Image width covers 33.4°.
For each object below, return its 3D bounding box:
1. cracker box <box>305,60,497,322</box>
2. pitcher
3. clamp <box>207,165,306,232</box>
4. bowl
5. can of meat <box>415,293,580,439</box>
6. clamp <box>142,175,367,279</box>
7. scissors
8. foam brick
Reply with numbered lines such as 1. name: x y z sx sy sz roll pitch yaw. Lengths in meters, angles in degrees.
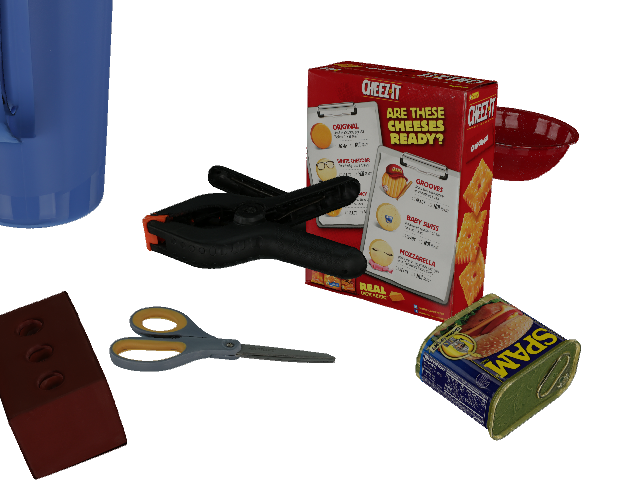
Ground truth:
1. cracker box: 0.071 -0.048 0.978 0.164 0.214 0.071 14 23 32
2. pitcher: -0.215 -0.131 0.773 0.145 0.243 0.148 27 34 37
3. clamp: -0.019 -0.023 1.150 0.209 0.036 0.164 14 20 -11
4. bowl: 0.218 -0.111 1.254 0.162 0.055 0.162 5 23 -2
5. can of meat: 0.137 0.095 0.833 0.101 0.057 0.084 -27 44 -32
6. clamp: -0.044 -0.015 0.810 0.171 0.039 0.120 5 28 7
7. scissors: -0.094 0.090 0.990 0.201 0.016 0.096 -3 32 -11
8. foam brick: -0.144 0.077 0.570 0.053 0.051 0.078 -21 42 -17
